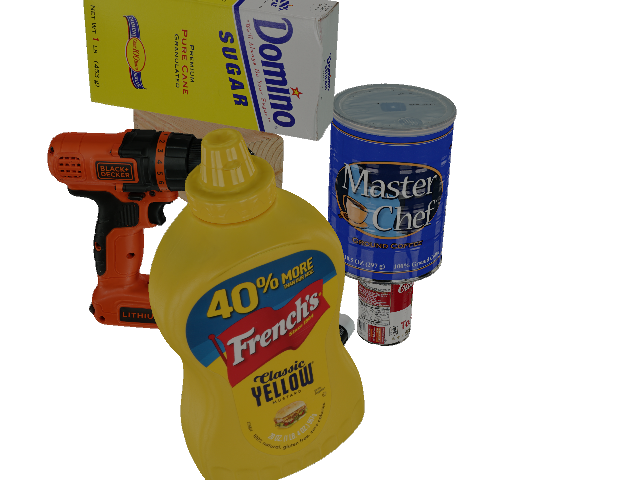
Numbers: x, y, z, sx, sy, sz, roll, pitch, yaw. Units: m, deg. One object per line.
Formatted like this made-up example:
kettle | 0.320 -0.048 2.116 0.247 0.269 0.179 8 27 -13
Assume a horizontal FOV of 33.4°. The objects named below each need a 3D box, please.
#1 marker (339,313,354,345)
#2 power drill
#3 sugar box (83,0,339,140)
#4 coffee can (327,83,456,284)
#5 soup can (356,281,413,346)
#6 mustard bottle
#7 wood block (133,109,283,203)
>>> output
marker | -0.004 0.087 0.738 0.020 0.020 0.121 0 25 22
power drill | -0.146 -0.011 0.966 0.184 0.188 0.057 4 27 9
sugar box | -0.078 -0.132 0.755 0.176 0.093 0.048 12 34 15
coffee can | 0.057 -0.049 0.898 0.103 0.140 0.103 1 28 -1
soup can | 0.077 0.068 1.284 0.068 0.102 0.068 0 31 0
mustard bottle | -0.033 0.032 0.522 0.096 0.191 0.058 -21 37 -17
wood block | -0.138 -0.102 1.277 0.090 0.090 0.206 -13 27 -33
